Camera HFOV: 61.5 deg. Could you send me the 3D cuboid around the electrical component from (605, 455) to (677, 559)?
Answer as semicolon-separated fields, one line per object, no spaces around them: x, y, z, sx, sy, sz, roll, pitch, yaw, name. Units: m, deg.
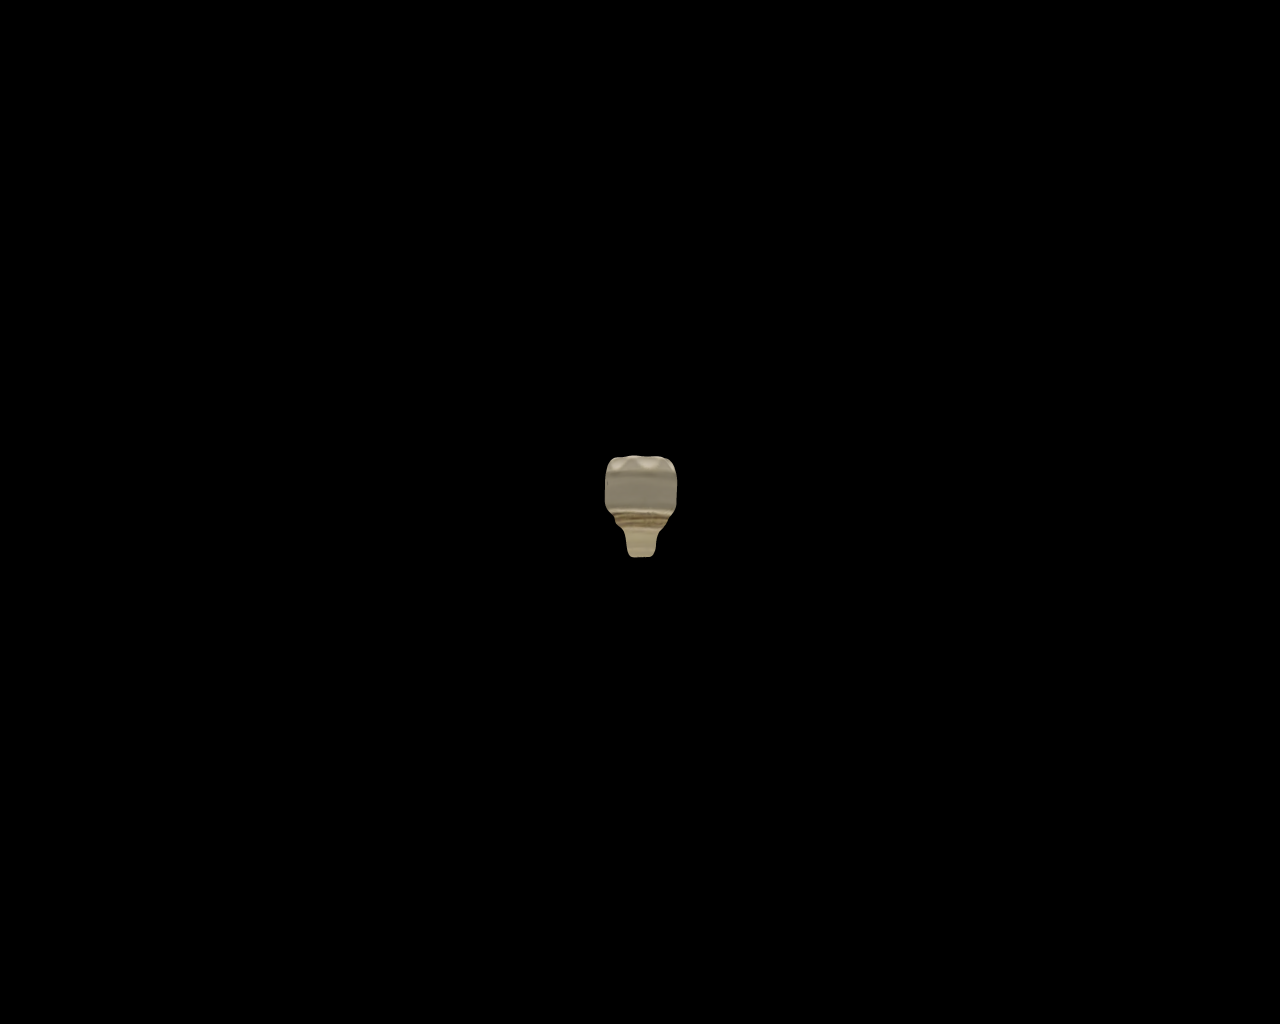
0.001;-0.003;0.650;0.043;0.062;0.043;0;-3;0;electrical component
